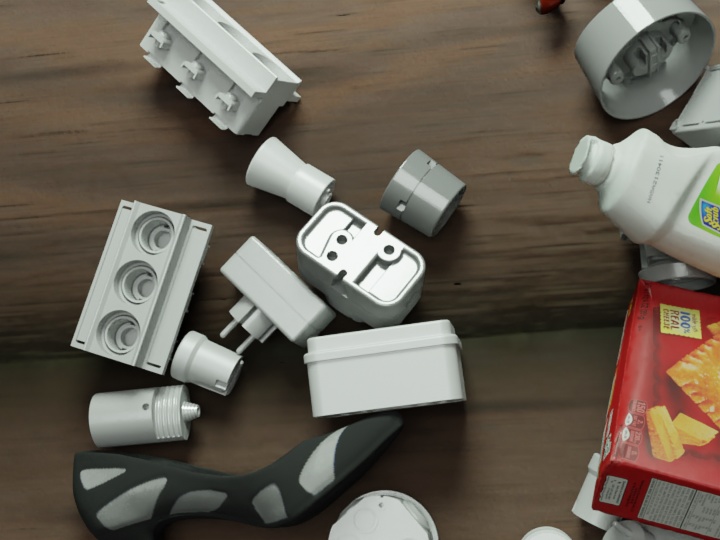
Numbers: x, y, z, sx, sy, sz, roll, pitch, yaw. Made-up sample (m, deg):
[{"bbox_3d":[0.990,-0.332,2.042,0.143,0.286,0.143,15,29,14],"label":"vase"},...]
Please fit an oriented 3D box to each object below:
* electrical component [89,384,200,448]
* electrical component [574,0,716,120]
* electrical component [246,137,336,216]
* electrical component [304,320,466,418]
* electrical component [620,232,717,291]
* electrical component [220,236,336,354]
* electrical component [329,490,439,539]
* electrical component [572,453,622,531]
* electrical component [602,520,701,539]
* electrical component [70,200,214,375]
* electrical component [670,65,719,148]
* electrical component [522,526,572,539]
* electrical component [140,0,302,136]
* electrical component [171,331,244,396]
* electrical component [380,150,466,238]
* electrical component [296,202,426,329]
[{"bbox_3d":[-0.166,0.114,0.842,0.081,0.043,0.043,-6,78,7],"label":"electrical component"},{"bbox_3d":[0.215,-0.167,0.814,0.099,0.099,0.064,-31,70,2],"label":"electrical component"},{"bbox_3d":[-0.053,-0.072,0.864,0.065,0.044,0.044,31,85,9],"label":"electrical component"},{"bbox_3d":[0.020,0.075,0.804,0.113,0.078,0.057,-8,81,7],"label":"electrical component"},{"bbox_3d":[0.235,-0.016,0.799,0.078,0.058,0.057,-3,76,8],"label":"electrical component"},{"bbox_3d":[-0.076,0.031,0.843,0.083,0.047,0.075,43,89,14],"label":"electrical component"},{"bbox_3d":[0.017,0.203,0.792,0.080,0.051,0.080,-2,79,8],"label":"electrical component"},{"bbox_3d":[0.179,0.162,0.782,0.040,0.040,0.046,25,89,13],"label":"electrical component"},{"bbox_3d":[0.193,0.198,0.748,0.074,0.052,0.138,36,85,-29],"label":"electrical component"},{"bbox_3d":[-0.168,0.015,0.852,0.079,0.063,0.121,16,82,12],"label":"electrical component"},{"bbox_3d":[0.284,-0.114,0.800,0.061,0.096,0.061,32,85,-14],"label":"electrical component"},{"bbox_3d":[0.135,0.208,0.771,0.045,0.055,0.045,-2,79,9],"label":"electrical component"},{"bbox_3d":[-0.117,-0.169,0.879,0.121,0.079,0.063,43,110,14],"label":"electrical component"},{"bbox_3d":[-0.120,0.075,0.846,0.046,0.040,0.040,22,83,7],"label":"electrical component"},{"bbox_3d":[0.050,-0.058,0.838,0.047,0.055,0.055,35,86,10],"label":"electrical component"},{"bbox_3d":[0.000,0.000,0.824,0.095,0.059,0.053,34,68,15],"label":"electrical component"}]
